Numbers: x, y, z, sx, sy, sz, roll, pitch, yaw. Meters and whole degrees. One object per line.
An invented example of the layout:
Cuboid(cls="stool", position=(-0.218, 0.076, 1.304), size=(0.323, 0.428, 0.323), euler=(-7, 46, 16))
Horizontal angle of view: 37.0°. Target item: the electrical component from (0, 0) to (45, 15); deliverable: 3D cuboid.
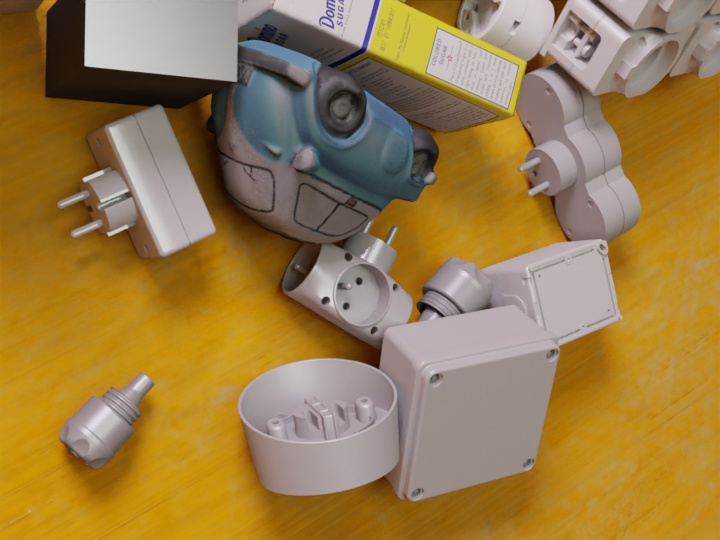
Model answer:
Cuboid(cls="electrical component", position=(-0.202, -0.172, 0.530), size=(0.105, 0.186, 0.060), euler=(-15, 96, -26))

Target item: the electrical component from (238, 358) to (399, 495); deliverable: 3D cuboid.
Cuboid(cls="electrical component", position=(-0.024, 0.098, 0.672), size=(0.099, 0.099, 0.064), euler=(-14, 102, -26))

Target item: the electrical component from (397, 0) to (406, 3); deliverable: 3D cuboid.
Cuboid(cls="electrical component", position=(-0.017, -0.207, 0.676), size=(0.100, 0.100, 0.048), euler=(19, 94, -26))

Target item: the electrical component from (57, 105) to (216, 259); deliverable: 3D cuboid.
Cuboid(cls="electrical component", position=(-0.141, -0.044, 0.638), size=(0.076, 0.047, 0.083), euler=(-27, 102, -25))

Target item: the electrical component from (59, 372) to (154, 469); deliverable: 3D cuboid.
Cuboid(cls="electrical component", position=(-0.148, 0.087, 0.641), size=(0.035, 0.035, 0.061), euler=(49, 68, -18))

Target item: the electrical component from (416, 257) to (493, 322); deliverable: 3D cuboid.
Cuboid(cls="electrical component", position=(0.060, 0.025, 0.743), size=(0.062, 0.043, 0.043), euler=(-48, 109, -18))

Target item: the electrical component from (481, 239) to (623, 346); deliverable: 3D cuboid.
Cuboid(cls="electrical component", position=(0.140, 0.016, 0.778), size=(0.096, 0.061, 0.061), euler=(-18, 98, -34))

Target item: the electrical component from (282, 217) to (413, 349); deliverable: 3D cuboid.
Cuboid(cls="electrical component", position=(0.000, 0.000, 0.712), size=(0.077, 0.044, 0.079), euler=(33, 75, -23))

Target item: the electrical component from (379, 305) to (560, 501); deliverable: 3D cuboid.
Cuboid(cls="electrical component", position=(0.068, 0.088, 0.718), size=(0.109, 0.056, 0.108), euler=(-9, 121, -27))

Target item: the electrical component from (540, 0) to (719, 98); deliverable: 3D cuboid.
Cuboid(cls="electrical component", position=(0.229, -0.191, 0.766), size=(0.186, 0.105, 0.060), euler=(-19, 58, -39))

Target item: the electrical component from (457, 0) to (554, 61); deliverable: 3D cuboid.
Cuboid(cls="electrical component", position=(0.104, -0.178, 0.762), size=(0.047, 0.055, 0.055), euler=(19, 81, -29))

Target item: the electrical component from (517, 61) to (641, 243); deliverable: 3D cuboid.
Cuboid(cls="electrical component", position=(0.146, -0.078, 0.783), size=(0.074, 0.052, 0.138), euler=(-28, 102, -25))
